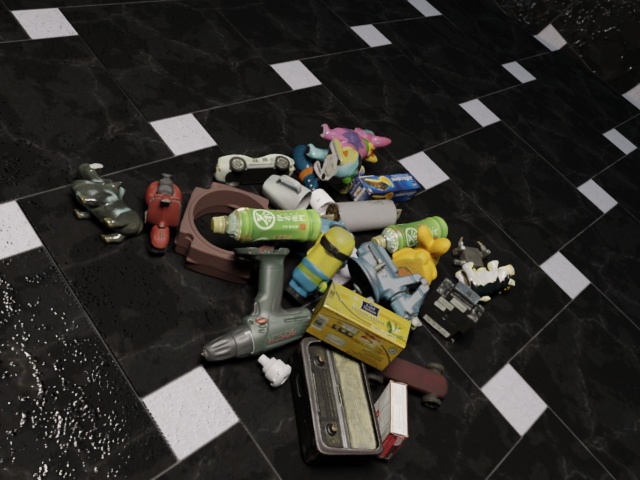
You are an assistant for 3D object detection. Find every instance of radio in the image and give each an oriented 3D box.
[{"bbox_3d":[0.023,0.292,0.994,0.131,0.073,0.230,7,49,-24],"label":"radio"}]

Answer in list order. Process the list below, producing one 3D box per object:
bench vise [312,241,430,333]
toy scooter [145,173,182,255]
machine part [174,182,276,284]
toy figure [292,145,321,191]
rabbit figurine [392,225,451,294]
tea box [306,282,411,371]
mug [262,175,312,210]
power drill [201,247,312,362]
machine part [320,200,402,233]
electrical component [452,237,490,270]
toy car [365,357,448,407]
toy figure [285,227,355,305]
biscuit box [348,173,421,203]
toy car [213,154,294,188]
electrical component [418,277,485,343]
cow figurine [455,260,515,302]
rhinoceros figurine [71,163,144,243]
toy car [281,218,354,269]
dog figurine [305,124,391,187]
[{"bbox_3d":[0.103,0.124,1.150,0.241,0.129,0.223,-26,79,-14],"label":"bench vise"},{"bbox_3d":[-0.320,-0.072,1.099,0.075,0.135,0.184,6,49,-19],"label":"toy scooter"},{"bbox_3d":[-0.194,-0.018,1.148,0.201,0.087,0.201,17,48,-10],"label":"machine part"},{"bbox_3d":[-0.030,-0.178,1.374,0.058,0.064,0.154,3,50,-33],"label":"toy figure"},{"bbox_3d":[0.231,0.046,1.268,0.122,0.162,0.173,32,27,20],"label":"rabbit figurine"},{"bbox_3d":[0.072,0.163,1.011,0.170,0.098,0.068,28,43,-4],"label":"tea box"},{"bbox_3d":[-0.084,-0.112,1.270,0.107,0.109,0.081,29,65,13],"label":"mug"},{"bbox_3d":[-0.120,0.116,1.026,0.232,0.086,0.207,-2,80,-34],"label":"power drill"},{"bbox_3d":[0.103,-0.059,1.326,0.243,0.079,0.079,-6,55,-28],"label":"machine part"},{"bbox_3d":[0.394,0.038,1.405,0.102,0.045,0.078,14,46,-15],"label":"electrical component"},{"bbox_3d":[0.170,0.273,1.095,0.202,0.053,0.089,22,57,-12],"label":"toy car"},{"bbox_3d":[0.003,0.054,1.126,0.082,0.089,0.180,43,86,-12],"label":"toy figure"},{"bbox_3d":[0.174,-0.133,1.422,0.202,0.062,0.059,-11,60,-38],"label":"biscuit box"},{"bbox_3d":[-0.156,-0.169,1.299,0.202,0.073,0.056,-7,57,-29],"label":"toy car"},{"bbox_3d":[0.296,0.153,1.201,0.115,0.134,0.058,40,48,7],"label":"electrical component"},{"bbox_3d":[0.430,0.106,1.349,0.167,0.068,0.098,-2,59,-23],"label":"cow figurine"},{"bbox_3d":[-0.438,-0.081,1.093,0.190,0.073,0.112,45,49,15],"label":"rhinoceros figurine"},{"bbox_3d":[-0.003,-0.004,1.226,0.162,0.109,0.103,16,21,3],"label":"toy car"},{"bbox_3d":[0.090,-0.215,1.356,0.219,0.108,0.192,-2,51,-35],"label":"dog figurine"}]
